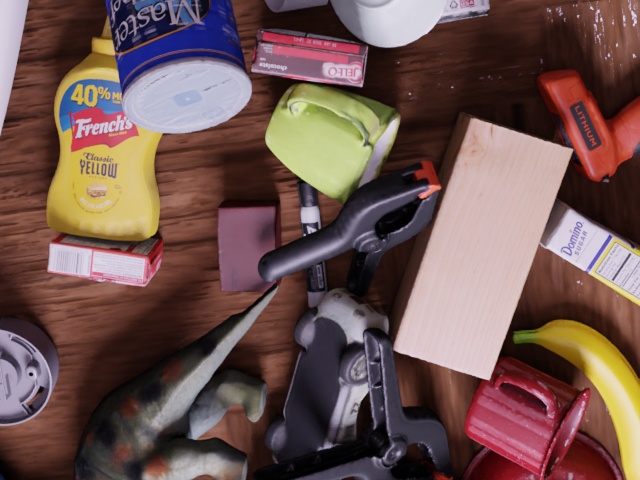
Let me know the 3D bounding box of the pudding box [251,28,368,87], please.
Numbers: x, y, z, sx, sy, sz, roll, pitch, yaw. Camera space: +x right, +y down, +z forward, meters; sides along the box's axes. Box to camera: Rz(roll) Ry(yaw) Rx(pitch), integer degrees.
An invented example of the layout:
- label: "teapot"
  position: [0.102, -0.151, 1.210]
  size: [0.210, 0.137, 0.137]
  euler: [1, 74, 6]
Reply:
- label: "pudding box"
  position: [-0.007, -0.151, 0.886]
  size: [0.090, 0.113, 0.039]
  euler: [9, 102, 0]

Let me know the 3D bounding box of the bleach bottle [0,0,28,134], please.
- label: "bleach bottle"
  position: [-0.323, -0.128, 0.927]
  size: [0.102, 0.068, 0.251]
  euler: [16, 103, 0]

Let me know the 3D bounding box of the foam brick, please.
- label: "foam brick"
  position: [-0.062, 0.004, 0.948]
  size: [0.053, 0.051, 0.078]
  euler: [0, 101, 3]

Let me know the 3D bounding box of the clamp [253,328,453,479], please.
- label: "clamp"
  position: [0.057, 0.167, 0.925]
  size: [0.209, 0.036, 0.164]
  euler: [26, 100, -42]

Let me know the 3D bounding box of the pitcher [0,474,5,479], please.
- label: "pitcher"
  position: [-0.370, 0.199, 0.938]
  size: [0.145, 0.149, 0.242]
  euler: [-23, 109, 36]

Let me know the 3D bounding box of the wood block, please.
- label: "wood block"
  position: [0.133, 0.002, 0.923]
  size: [0.091, 0.090, 0.206]
  euler: [17, 100, -2]

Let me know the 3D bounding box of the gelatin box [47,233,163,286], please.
- label: "gelatin box"
  position: [-0.188, 0.015, 0.943]
  size: [0.089, 0.073, 0.030]
  euler: [9, 101, -1]

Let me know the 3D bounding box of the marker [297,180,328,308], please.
- label: "marker"
  position: [-0.006, 0.001, 0.962]
  size: [0.020, 0.020, 0.121]
  euler: [-5, 100, 2]

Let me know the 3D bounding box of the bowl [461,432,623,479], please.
- label: "bowl"
  position: [0.209, 0.256, 0.986]
  size: [0.162, 0.055, 0.162]
  euler: [0, 100, 1]

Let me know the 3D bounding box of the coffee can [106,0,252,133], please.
- label: "coffee can"
  position: [-0.118, -0.172, 0.862]
  size: [0.103, 0.103, 0.140]
  euler: [-15, 68, 4]

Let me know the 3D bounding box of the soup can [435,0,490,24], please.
- label: "soup can"
  position: [0.102, -0.234, 0.891]
  size: [0.068, 0.068, 0.102]
  euler: [-9, 101, 3]

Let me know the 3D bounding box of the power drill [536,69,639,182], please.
- label: "power drill"
  position: [0.285, -0.146, 0.907]
  size: [0.188, 0.057, 0.184]
  euler: [-25, 99, 6]

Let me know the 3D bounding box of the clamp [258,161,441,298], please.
- label: "clamp"
  position: [0.029, -0.006, 0.893]
  size: [0.120, 0.039, 0.172]
  euler: [2, 141, -38]

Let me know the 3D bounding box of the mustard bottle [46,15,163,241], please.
- label: "mustard bottle"
  position: [-0.183, -0.099, 0.929]
  size: [0.096, 0.058, 0.192]
  euler: [8, 100, 6]

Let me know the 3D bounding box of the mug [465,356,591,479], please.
- label: "mug"
  position: [0.179, 0.148, 0.932]
  size: [0.082, 0.117, 0.093]
  euler: [26, 68, 24]

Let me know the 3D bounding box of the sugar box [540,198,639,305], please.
- label: "sugar box"
  position: [0.269, 0.026, 0.922]
  size: [0.176, 0.093, 0.048]
  euler: [28, 99, -3]

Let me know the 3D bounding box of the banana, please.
- label: "banana"
  position: [0.261, 0.141, 0.975]
  size: [0.070, 0.037, 0.198]
  euler: [-36, 96, 26]
